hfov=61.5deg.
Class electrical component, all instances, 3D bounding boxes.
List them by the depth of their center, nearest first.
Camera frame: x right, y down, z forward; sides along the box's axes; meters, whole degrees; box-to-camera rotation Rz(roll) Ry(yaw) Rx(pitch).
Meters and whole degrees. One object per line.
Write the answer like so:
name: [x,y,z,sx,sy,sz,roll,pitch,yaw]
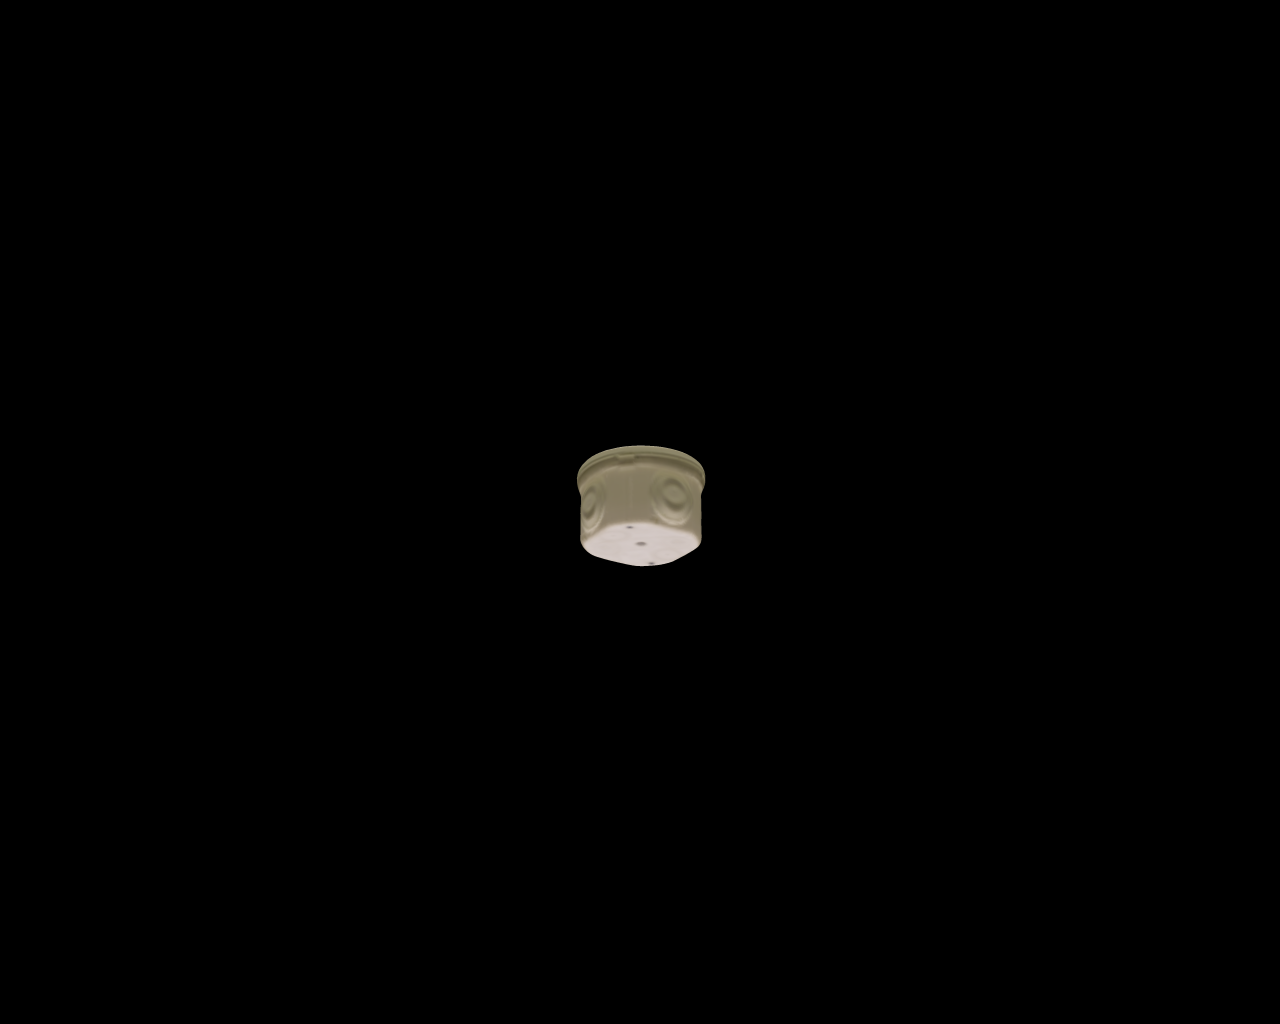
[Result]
electrical component: [0.001,-0.003,0.650,0.080,0.051,0.080,0,-23,0]
